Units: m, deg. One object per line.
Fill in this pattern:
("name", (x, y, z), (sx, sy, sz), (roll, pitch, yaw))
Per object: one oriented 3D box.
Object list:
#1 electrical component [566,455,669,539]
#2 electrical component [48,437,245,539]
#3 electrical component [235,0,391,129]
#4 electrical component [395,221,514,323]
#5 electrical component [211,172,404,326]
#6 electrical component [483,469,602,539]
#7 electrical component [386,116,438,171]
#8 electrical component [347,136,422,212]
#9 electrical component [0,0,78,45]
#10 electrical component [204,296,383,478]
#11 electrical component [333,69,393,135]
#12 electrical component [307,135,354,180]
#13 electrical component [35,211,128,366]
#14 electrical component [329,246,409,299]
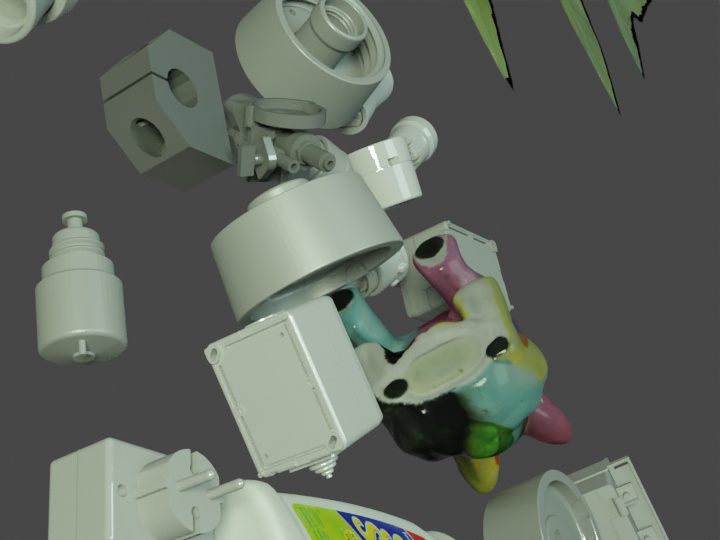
("electrical component", (0.212, 0.227, 0.888), (0.121, 0.079, 0.063), (63, 11, -4))
("electrical component", (-0.087, 0.102, 0.473), (0.066, 0.077, 0.047), (31, 43, -48))
("electrical component", (-0.028, -0.162, 0.770), (0.108, 0.060, 0.108), (23, 48, -27))
("electrical component", (0.065, 0.007, 0.831), (0.096, 0.061, 0.061), (19, 53, -54))
("electrical component", (-0.036, -0.018, 0.631), (0.108, 0.108, 0.060), (-11, 72, -62))
("electrical component", (0.131, 0.207, 0.787), (0.108, 0.060, 0.108), (40, 37, -39))
("electrical component", (0.039, -0.101, 0.896), (0.040, 0.040, 0.046), (58, 35, -15))
("electrical component", (0.016, -0.069, 0.815), (0.055, 0.055, 0.047), (-20, 90, -62))
("electrical component", (-0.174, -0.145, 0.552), (0.045, 0.045, 0.055), (56, 29, -17))
("electrical component", (-0.032, 0.070, 0.610), (0.061, 0.062, 0.096), (-21, 87, -62))
("electrical component", (-0.003, -0.136, 0.849), (0.044, 0.044, 0.065), (53, 35, -22))
("electrical component", (-0.036, -0.074, 0.737), (0.062, 0.043, 0.043), (35, 40, -42))
("electrical component", (-0.132, 0.009, 0.507), (0.040, 0.040, 0.078), (24, 48, -52))
("electrical component", (0.000, 0.000, 0.745), (0.062, 0.048, 0.048), (-39, 104, -40))
